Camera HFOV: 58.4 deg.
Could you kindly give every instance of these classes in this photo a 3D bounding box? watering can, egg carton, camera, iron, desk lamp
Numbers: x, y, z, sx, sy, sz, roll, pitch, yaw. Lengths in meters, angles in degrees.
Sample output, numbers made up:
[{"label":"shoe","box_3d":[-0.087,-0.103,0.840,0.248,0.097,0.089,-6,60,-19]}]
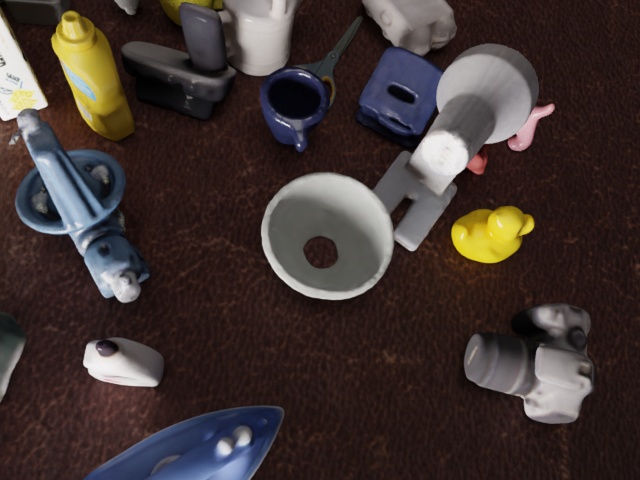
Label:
[{"label":"watering can","box_3d":[-0.078,-0.328,0.777,0.101,0.194,0.173,31,68,4]},{"label":"egg carton","box_3d":[0.135,-0.351,0.887,0.107,0.069,0.150,-32,77,-18]},{"label":"camera","box_3d":[0.257,0.141,0.706,0.137,0.101,0.143,14,68,-3]},{"label":"iron","box_3d":[-0.142,0.241,0.584,0.259,0.141,0.118,-31,77,-18]},{"label":"desk lamp","box_3d":[0.164,-0.116,0.726,0.118,0.213,0.203,35,69,5]}]

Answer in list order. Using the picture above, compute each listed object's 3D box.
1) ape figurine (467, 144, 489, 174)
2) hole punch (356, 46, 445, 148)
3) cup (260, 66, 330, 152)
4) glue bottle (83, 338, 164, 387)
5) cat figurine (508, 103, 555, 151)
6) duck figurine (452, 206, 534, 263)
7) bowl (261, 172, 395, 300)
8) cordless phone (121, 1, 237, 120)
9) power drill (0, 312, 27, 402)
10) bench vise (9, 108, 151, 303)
[{"label":"ape figurine","box_3d":[0.228,-0.148,0.813,0.078,0.092,0.076,-41,80,-20]},{"label":"hole punch","box_3d":[0.118,-0.203,0.817,0.108,0.091,0.101,28,68,2]},{"label":"cup","box_3d":[-0.035,-0.160,0.775,0.092,0.095,0.117,-6,71,-11]},{"label":"glue bottle","box_3d":[-0.211,0.125,0.599,0.078,0.173,0.037,4,69,-7]},{"label":"cat figurine","box_3d":[0.273,-0.200,0.826,0.128,0.117,0.067,23,68,0]},{"label":"duck figurine","box_3d":[0.235,-0.016,0.769,0.104,0.086,0.077,-2,70,-9]},{"label":"bowl","box_3d":[0.007,0.003,0.732,0.167,0.074,0.167,3,69,-8]},{"label":"cordless phone","box_3d":[-0.184,-0.251,0.737,0.147,0.185,0.094,13,68,-4]},{"label":"power drill","box_3d":[-0.373,0.109,0.560,0.075,0.208,0.230,13,68,-3]},{"label":"bench vise","box_3d":[-0.251,-0.040,0.629,0.207,0.219,0.122,39,69,7]}]
